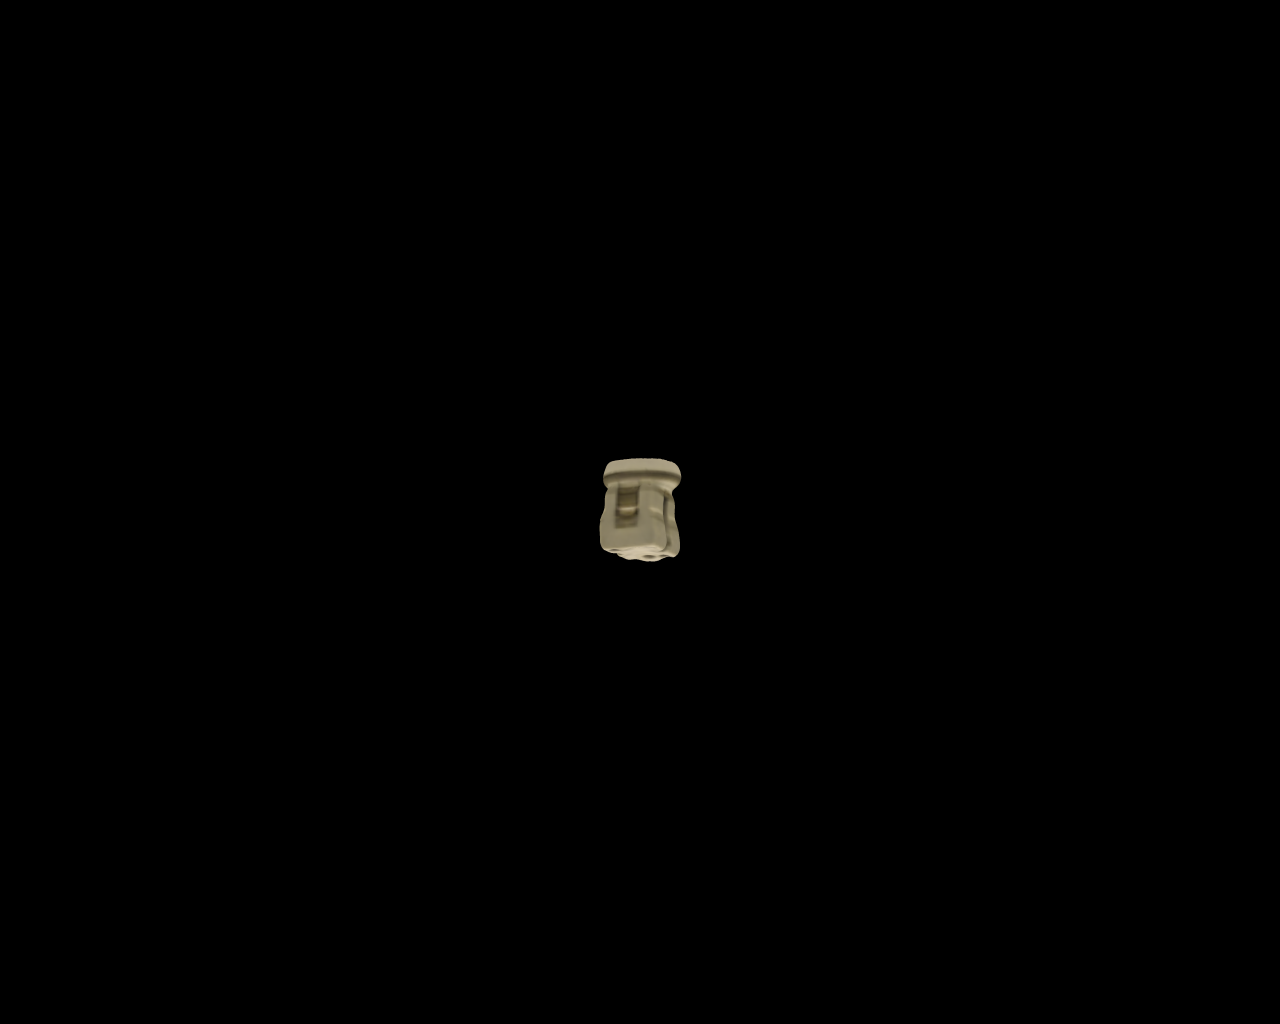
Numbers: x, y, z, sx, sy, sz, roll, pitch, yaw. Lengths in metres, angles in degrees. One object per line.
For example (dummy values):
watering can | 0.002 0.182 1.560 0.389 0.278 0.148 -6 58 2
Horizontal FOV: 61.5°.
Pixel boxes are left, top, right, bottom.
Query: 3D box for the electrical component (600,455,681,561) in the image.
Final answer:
electrical component | 0.001 -0.003 0.650 0.048 0.055 0.066 -4 -12 19
